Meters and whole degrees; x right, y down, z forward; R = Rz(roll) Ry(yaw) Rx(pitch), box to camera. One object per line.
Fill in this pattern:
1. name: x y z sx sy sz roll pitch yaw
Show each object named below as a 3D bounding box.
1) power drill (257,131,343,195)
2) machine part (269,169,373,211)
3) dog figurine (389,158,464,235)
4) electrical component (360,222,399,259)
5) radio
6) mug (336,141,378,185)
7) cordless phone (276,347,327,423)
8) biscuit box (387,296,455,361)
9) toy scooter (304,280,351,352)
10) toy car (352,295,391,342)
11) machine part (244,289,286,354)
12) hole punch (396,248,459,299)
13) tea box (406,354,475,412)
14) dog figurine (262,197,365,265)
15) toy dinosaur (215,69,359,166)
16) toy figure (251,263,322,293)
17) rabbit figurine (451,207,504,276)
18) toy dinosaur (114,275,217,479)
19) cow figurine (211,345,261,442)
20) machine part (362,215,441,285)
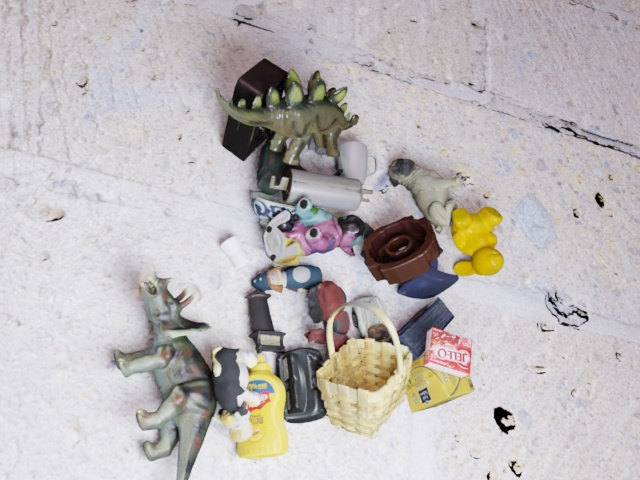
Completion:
1. power drill: -0.049 -0.176 1.311 0.207 0.086 0.232 28 40 -10
2. machine part: 0.005 -0.110 1.208 0.243 0.079 0.079 5 62 -20
3. dog figurine: 0.259 -0.115 1.388 0.191 0.121 0.172 13 77 20
4. electrical component: 0.135 0.017 1.293 0.119 0.047 0.075 43 59 8
5. radio: -0.154 -0.306 1.272 0.073 0.229 0.131 35 55 2
6. mug: 0.094 -0.185 1.374 0.109 0.081 0.107 5 73 -19
7. cordless phone: 0.007 0.294 1.104 0.184 0.088 0.146 6 61 -27
8. biscuit box: 0.219 0.200 1.178 0.063 0.059 0.202 52 41 9
9. toy scooter: 0.010 0.169 1.135 0.135 0.075 0.184 13 57 -51
10. toy car: 0.127 0.220 1.179 0.073 0.056 0.202 -7 65 -21
11. machine part: -0.118 0.173 1.132 0.084 0.039 0.139 5 55 -39
12. hole punch: 0.243 0.089 1.245 0.116 0.142 0.092 -18 74 -37
13. tea box: 0.236 0.289 1.111 0.068 0.169 0.098 -6 63 -21
14. dog figurine: -0.003 -0.004 1.223 0.219 0.191 0.108 20 42 -57
15. toy dinosaur: -0.050 -0.276 1.205 0.105 0.198 0.471 33 32 31
16. toy figure: -0.074 0.085 1.191 0.154 0.057 0.064 -4 39 -17
17. rabbit figurine: 0.380 0.023 1.301 0.122 0.162 0.173 0 42 -19
18. toy dinosaur: -0.262 0.270 1.008 0.192 0.131 0.405 -19 76 -24
19. cow figurine: -0.162 0.282 0.991 0.068 0.098 0.167 -20 59 20
20. machine part: 0.179 0.022 1.184 0.179 0.180 0.056 -53 126 -31
